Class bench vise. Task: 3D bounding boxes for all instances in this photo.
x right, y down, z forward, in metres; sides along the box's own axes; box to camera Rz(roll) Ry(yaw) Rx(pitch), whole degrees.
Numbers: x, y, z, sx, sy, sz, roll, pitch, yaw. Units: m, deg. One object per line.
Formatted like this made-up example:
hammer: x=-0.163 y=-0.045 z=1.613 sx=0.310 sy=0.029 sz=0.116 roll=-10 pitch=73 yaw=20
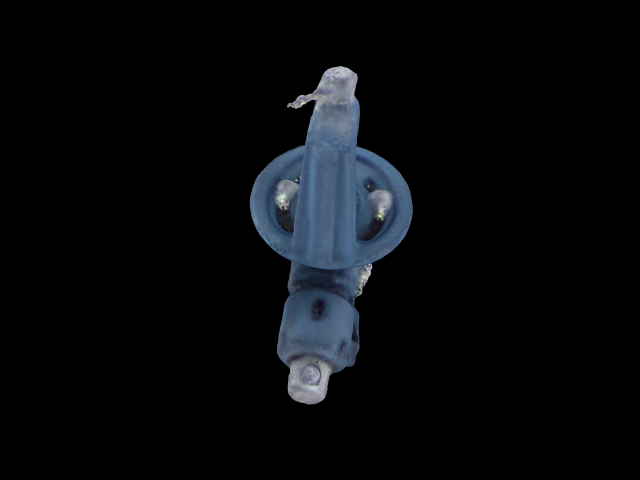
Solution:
bench vise: x=0.016 y=-0.001 z=0.401 sx=0.121 sy=0.220 sz=0.207 roll=-10 pitch=71 yaw=-3
